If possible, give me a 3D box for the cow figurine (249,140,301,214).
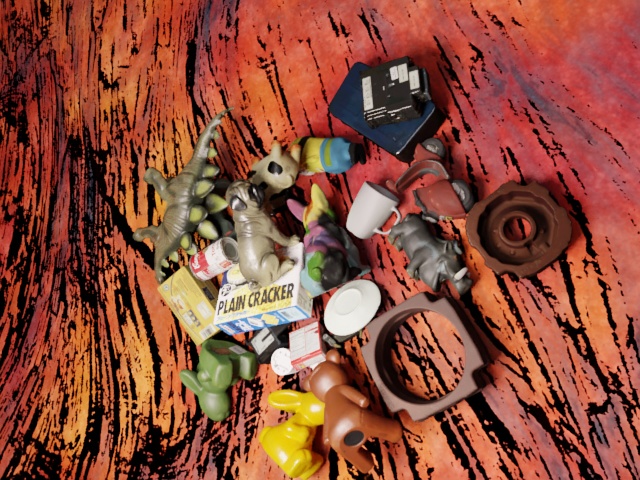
[{"bbox_3d":[-0.115,-0.122,1.173,0.195,0.085,0.127,-26,59,50],"label":"cow figurine"}]

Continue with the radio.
[{"bbox_3d":[0.135,-0.269,1.136,0.230,0.073,0.131,40,101,31],"label":"radio"}]

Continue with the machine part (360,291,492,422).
[{"bbox_3d":[0.195,0.213,0.993,0.201,0.087,0.201,-36,66,19],"label":"machine part"}]

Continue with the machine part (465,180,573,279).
[{"bbox_3d":[0.357,-0.017,0.967,0.180,0.056,0.179,-6,77,27],"label":"machine part"}]

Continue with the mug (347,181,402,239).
[{"bbox_3d":[0.112,-0.050,1.105,0.110,0.081,0.107,40,111,21],"label":"mug"}]

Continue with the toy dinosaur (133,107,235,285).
[{"bbox_3d":[-0.311,-0.096,1.251,0.199,0.105,0.470,24,106,24],"label":"toy dinosaur"}]

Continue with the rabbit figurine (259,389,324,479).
[{"bbox_3d":[-0.032,0.372,1.090,0.173,0.121,0.163,-50,51,-4],"label":"rabbit figurine"}]

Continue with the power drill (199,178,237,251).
[{"bbox_3d":[-0.216,-0.044,1.290,0.232,0.086,0.207,-33,73,23],"label":"power drill"}]

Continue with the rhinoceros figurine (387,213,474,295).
[{"bbox_3d":[0.214,0.031,1.033,0.112,0.073,0.190,-39,62,6],"label":"rhinoceros figurine"}]

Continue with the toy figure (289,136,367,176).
[{"bbox_3d":[0.013,-0.189,1.184,0.180,0.082,0.089,-2,67,34],"label":"toy figure"}]

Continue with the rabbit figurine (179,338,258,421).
[{"bbox_3d":[-0.240,0.319,1.201,0.159,0.121,0.170,18,104,28],"label":"rabbit figurine"}]

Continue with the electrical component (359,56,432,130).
[{"bbox_3d":[0.149,-0.290,1.056,0.134,0.058,0.115,-8,76,26],"label":"electrical component"}]

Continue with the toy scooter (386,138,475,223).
[{"bbox_3d":[0.209,-0.103,1.048,0.135,0.075,0.184,-27,66,7],"label":"toy scooter"}]

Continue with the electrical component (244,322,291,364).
[{"bbox_3d":[-0.104,0.210,1.183,0.119,0.047,0.075,-49,62,12],"label":"electrical component"}]

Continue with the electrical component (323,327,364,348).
[{"bbox_3d":[0.053,0.177,1.103,0.102,0.045,0.078,-28,69,21],"label":"electrical component"}]

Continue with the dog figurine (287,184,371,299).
[{"bbox_3d":[-0.002,-0.003,1.103,0.108,0.191,0.219,-31,81,27],"label":"dog figurine"}]

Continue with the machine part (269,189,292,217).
[{"bbox_3d":[-0.107,-0.126,1.263,0.084,0.039,0.139,-26,70,31],"label":"machine part"}]

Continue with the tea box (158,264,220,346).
[{"bbox_3d":[-0.288,0.148,1.259,0.098,0.068,0.169,-36,84,18],"label":"tea box"}]

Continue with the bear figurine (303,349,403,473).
[{"bbox_3d":[0.048,0.310,1.005,0.120,0.132,0.196,-51,25,9],"label":"bear figurine"}]

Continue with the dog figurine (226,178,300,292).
[{"bbox_3d":[-0.145,-0.010,1.093,0.121,0.190,0.172,-16,42,26],"label":"dog figurine"}]
